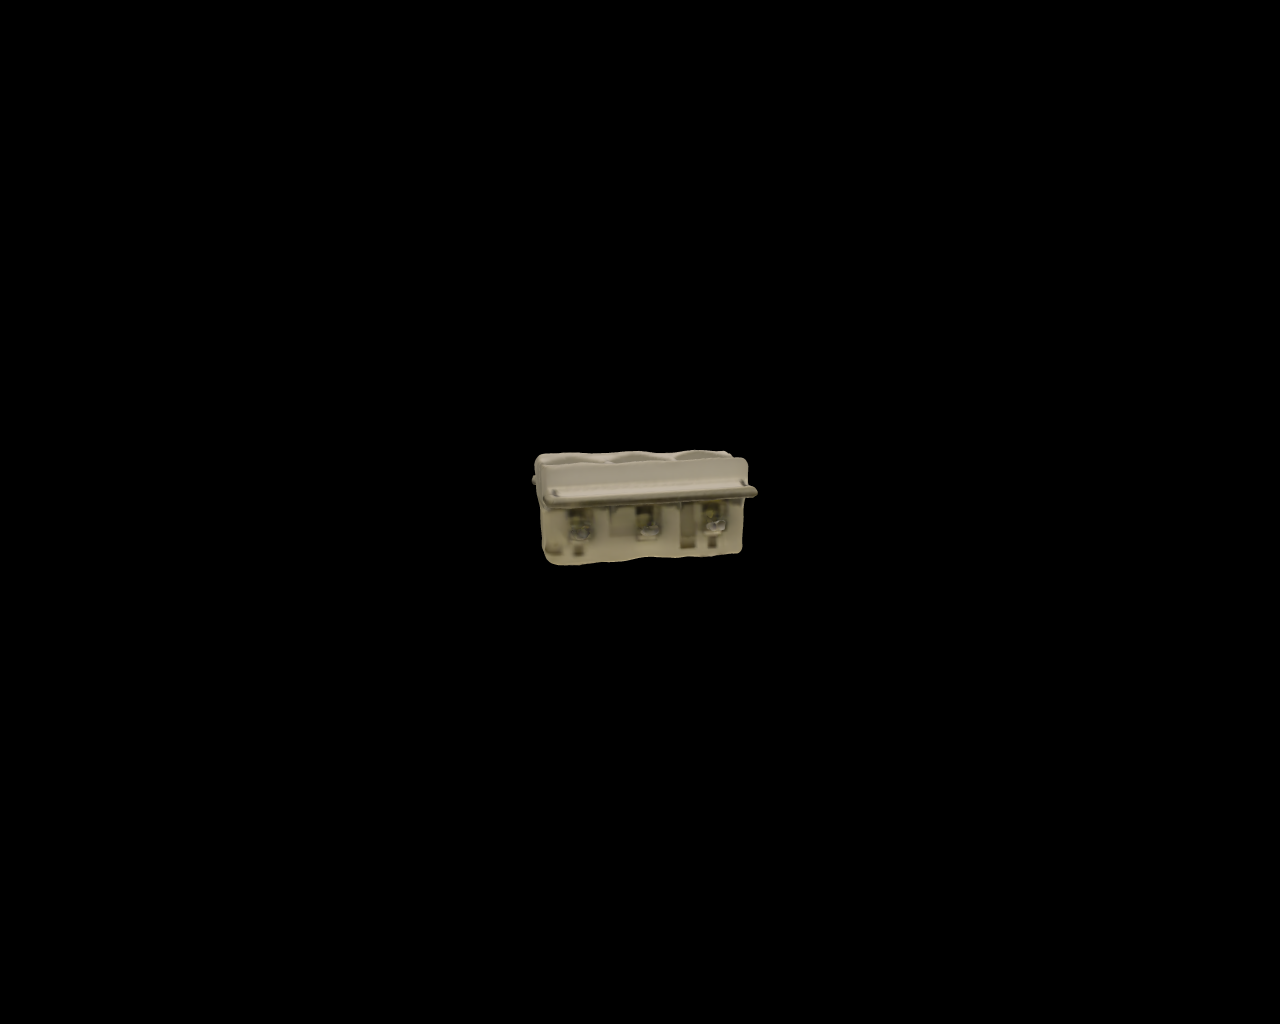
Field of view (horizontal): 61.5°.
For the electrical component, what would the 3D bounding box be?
[{"bbox_3d":[0.001,-0.003,0.650,0.121,0.063,0.079,-2,12,-12],"label":"electrical component"}]
